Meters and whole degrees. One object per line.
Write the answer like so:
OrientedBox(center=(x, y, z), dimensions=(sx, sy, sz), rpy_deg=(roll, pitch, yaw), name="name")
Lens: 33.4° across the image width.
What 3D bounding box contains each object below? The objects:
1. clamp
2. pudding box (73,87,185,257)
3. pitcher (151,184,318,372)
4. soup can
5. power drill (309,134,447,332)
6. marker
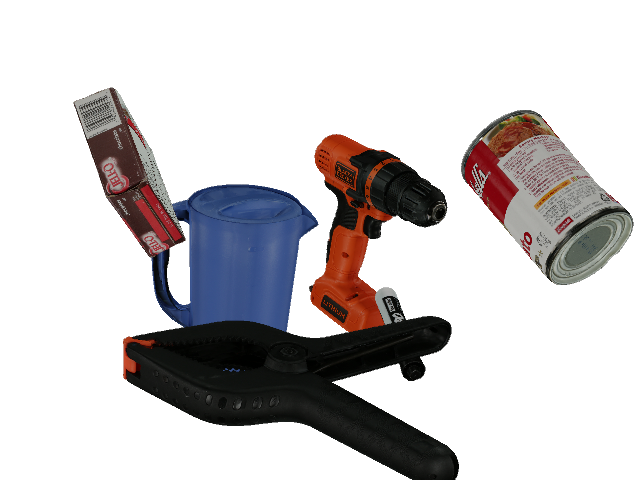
OrientedBox(center=(-0.014, 0.079, 0.653), dimensions=(0.210, 0.036, 0.164), rpy_deg=(9, 24, 9), name="clamp")
OrientedBox(center=(-0.154, -0.055, 0.863), dimensions=(0.039, 0.113, 0.090), rpy_deg=(-23, -35, -1), name="pudding box")
OrientedBox(center=(-0.104, 0.062, 1.252), dimensions=(0.149, 0.243, 0.144), rpy_deg=(21, 26, 34), name="pitcher")
OrientedBox(center=(0.149, -0.029, 0.707), dimensions=(0.068, 0.069, 0.102), rpy_deg=(0, 43, -40), name="soup can")
OrientedBox(center=(0.053, 0.002, 1.077), dimensions=(0.057, 0.188, 0.185), rpy_deg=(-8, 27, -32), name="power drill")
OrientedBox(center=(0.064, 0.076, 0.873), dimensions=(0.020, 0.020, 0.121), rpy_deg=(0, 28, -9), name="marker")
